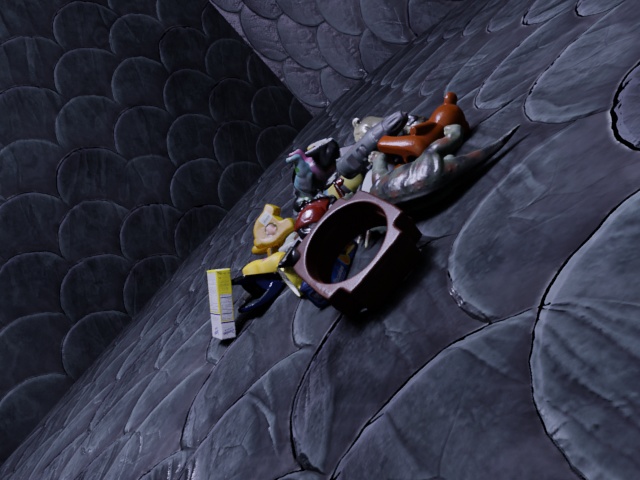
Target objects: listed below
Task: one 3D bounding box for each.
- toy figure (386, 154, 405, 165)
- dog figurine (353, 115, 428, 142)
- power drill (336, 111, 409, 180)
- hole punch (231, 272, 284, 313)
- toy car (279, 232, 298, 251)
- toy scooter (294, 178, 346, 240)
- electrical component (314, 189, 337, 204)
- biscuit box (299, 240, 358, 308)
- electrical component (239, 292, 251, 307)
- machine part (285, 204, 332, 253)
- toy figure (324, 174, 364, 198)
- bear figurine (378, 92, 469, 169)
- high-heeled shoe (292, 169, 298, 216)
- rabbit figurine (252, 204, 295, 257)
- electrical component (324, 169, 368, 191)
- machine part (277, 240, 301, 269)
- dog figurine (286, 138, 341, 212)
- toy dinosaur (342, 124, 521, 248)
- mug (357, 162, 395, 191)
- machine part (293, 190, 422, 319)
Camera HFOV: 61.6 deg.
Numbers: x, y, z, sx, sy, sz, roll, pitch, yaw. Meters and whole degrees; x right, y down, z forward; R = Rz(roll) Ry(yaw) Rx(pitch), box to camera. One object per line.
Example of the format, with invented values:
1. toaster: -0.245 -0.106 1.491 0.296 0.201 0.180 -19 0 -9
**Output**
1. toy figure: 0.185 -0.196 1.338 0.064 0.058 0.154 -52 -2 -19
2. dog figurine: 0.197 -0.308 1.471 0.190 0.172 0.121 -38 25 48
3. power drill: 0.152 -0.249 1.339 0.232 0.086 0.207 -41 7 30
4. hole punch: -0.159 0.132 1.382 0.116 0.092 0.142 -8 -11 -31
5. toy car: -0.034 -0.011 1.471 0.202 0.056 0.073 -32 19 39
6. toy scooter: 0.022 -0.074 1.272 0.184 0.135 0.075 -14 -19 5
7. electrical component: -0.009 -0.070 1.397 0.075 0.047 0.119 23 70 43
8. biscuit box: 0.022 0.055 1.139 0.059 0.062 0.203 -33 19 33
9. electrical component: -0.194 0.154 1.507 0.094 0.021 0.063 -46 15 -7
10. machine part: -0.003 -0.004 1.336 0.243 0.079 0.079 -45 15 -6
11. toy figure: 0.049 -0.116 1.472 0.180 0.089 0.082 -33 58 23
12. bear figurine: 0.242 -0.235 1.213 0.132 0.120 0.196 2 47 46
13. high-heeled shoe: -0.059 -0.128 1.680 0.086 0.145 0.249 -36 15 30
14. rabbit figurine: -0.126 -0.008 1.616 0.162 0.122 0.173 -63 -14 2
15. electrical component: 0.075 -0.180 1.643 0.115 0.058 0.134 -47 15 -17
16. machine part: -0.030 0.020 1.153 0.139 0.039 0.084 -25 17 36
17. dog figurine: -0.004 -0.166 1.556 0.192 0.219 0.108 -20 21 6
18. toy dinosaur: 0.190 -0.108 1.063 0.405 0.131 0.192 -22 39 44
19. mug: 0.132 -0.126 1.296 0.110 0.080 0.107 -8 42 38
20. machine part: 0.066 0.023 0.954 0.201 0.087 0.202 -50 39 -4
